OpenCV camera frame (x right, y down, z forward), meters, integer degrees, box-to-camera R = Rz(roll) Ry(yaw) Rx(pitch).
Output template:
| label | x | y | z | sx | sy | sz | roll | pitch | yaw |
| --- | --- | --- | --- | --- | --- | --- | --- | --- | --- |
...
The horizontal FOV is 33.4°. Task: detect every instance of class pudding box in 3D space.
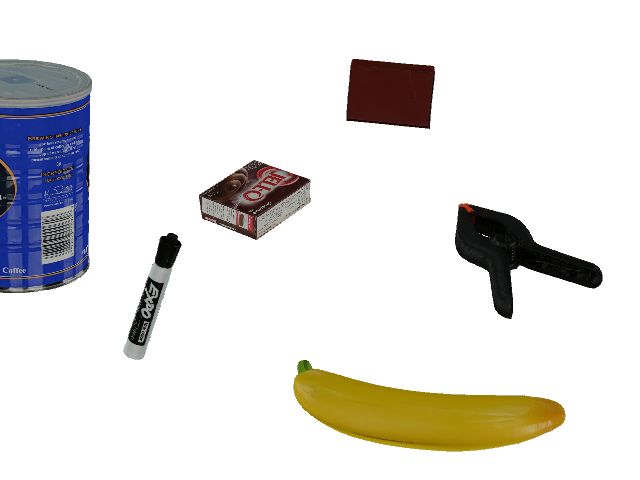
| label | x | y | z | sx | sy | sz | roll | pitch | yaw |
| --- | --- | --- | --- | --- | --- | --- | --- | --- | --- |
| pudding box | -0.079 | -0.051 | 1.310 | 0.090 | 0.039 | 0.113 | 20 | 40 | 30 |

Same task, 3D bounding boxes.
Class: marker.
| label | x | y | z | sx | sy | sz | roll | pitch | yaw |
| --- | --- | --- | --- | --- | --- | --- | --- | --- | --- |
| marker | -0.144 | 0.048 | 0.915 | 0.020 | 0.121 | 0.020 | 18 | 22 | -8 |

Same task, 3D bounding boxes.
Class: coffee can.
| label | x | y | z | sx | sy | sz | roll | pitch | yaw |
| --- | --- | --- | --- | --- | --- | --- | --- | --- | --- |
| coffee can | -0.214 | -0.048 | 0.756 | 0.103 | 0.140 | 0.103 | 5 | 23 | -2 |

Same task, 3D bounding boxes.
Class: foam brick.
| label | x | y | z | sx | sy | sz | roll | pitch | yaw |
| --- | --- | --- | --- | --- | --- | --- | --- | --- | --- |
| foam brick | 0.064 | -0.134 | 0.970 | 0.078 | 0.051 | 0.053 | 6 | 17 | 4 |

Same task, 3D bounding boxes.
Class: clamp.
| label | x | y | z | sx | sy | sz | roll | pitch | yaw |
| --- | --- | --- | --- | --- | --- | --- | --- | --- | --- |
| clamp | 0.201 | 0.013 | 1.083 | 0.120 | 0.039 | 0.171 | -7 | 38 | -18 |

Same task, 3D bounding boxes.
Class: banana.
| label | x | y | z | sx | sy | sz | roll | pitch | yaw |
| --- | --- | --- | --- | --- | --- | --- | --- | --- | --- |
| banana | 0.058 | 0.110 | 0.710 | 0.198 | 0.037 | 0.069 | 8 | 33 | 25 |
